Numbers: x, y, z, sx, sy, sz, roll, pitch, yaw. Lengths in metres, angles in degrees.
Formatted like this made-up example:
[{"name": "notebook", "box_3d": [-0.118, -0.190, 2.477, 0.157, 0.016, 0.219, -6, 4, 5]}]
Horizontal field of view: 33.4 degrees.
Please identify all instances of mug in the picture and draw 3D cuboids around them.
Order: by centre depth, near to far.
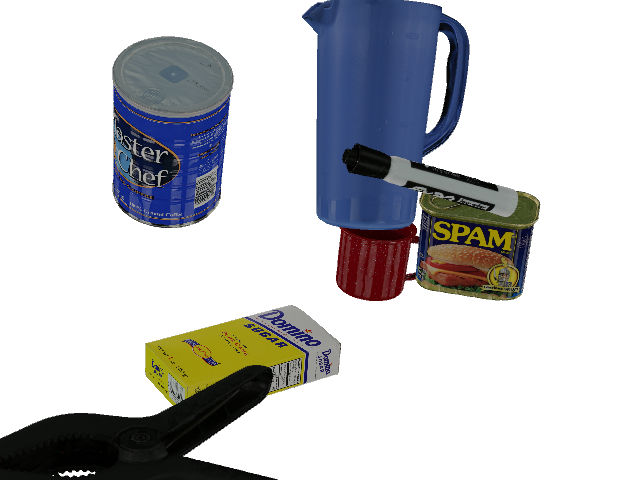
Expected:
[{"name": "mug", "box_3d": [0.074, 0.019, 1.253, 0.117, 0.081, 0.093, 3, 25, -8]}]

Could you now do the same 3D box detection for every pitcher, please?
[{"name": "pitcher", "box_3d": [0.066, -0.137, 1.147, 0.149, 0.243, 0.144, 7, 9, 24]}]

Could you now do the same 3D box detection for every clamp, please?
[{"name": "clamp", "box_3d": [-0.096, 0.118, 0.585, 0.209, 0.036, 0.165, -1, 21, -15]}]

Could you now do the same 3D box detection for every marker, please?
[{"name": "marker", "box_3d": [0.069, -0.038, 0.673, 0.121, 0.020, 0.020, 15, -5, -21]}]

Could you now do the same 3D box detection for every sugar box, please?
[{"name": "sugar box", "box_3d": [-0.077, 0.118, 1.071, 0.175, 0.048, 0.093, -16, 33, -31]}]

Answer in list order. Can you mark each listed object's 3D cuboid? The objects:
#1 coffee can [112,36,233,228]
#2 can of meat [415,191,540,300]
[{"name": "coffee can", "box_3d": [-0.135, -0.095, 0.956, 0.102, 0.103, 0.140, 0, -42, -11]}, {"name": "can of meat", "box_3d": [0.135, 0.002, 0.937, 0.102, 0.084, 0.057, 9, 33, 11]}]
